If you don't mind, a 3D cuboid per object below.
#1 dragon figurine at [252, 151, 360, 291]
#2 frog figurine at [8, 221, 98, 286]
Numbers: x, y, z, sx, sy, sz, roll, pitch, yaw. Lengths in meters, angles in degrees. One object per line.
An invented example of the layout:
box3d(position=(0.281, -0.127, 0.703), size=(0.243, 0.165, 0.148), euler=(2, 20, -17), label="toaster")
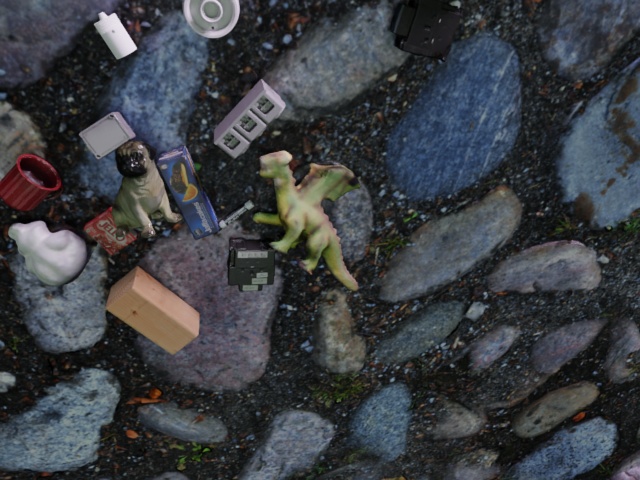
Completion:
box3d(position=(0.004, -0.060, 1.199), size=(0.406, 0.124, 0.241), euler=(34, 99, -28), label="dragon figurine")
box3d(position=(-0.584, 0.021, 1.102), size=(0.136, 0.126, 0.157), euler=(-25, 135, 25), label="frog figurine")
